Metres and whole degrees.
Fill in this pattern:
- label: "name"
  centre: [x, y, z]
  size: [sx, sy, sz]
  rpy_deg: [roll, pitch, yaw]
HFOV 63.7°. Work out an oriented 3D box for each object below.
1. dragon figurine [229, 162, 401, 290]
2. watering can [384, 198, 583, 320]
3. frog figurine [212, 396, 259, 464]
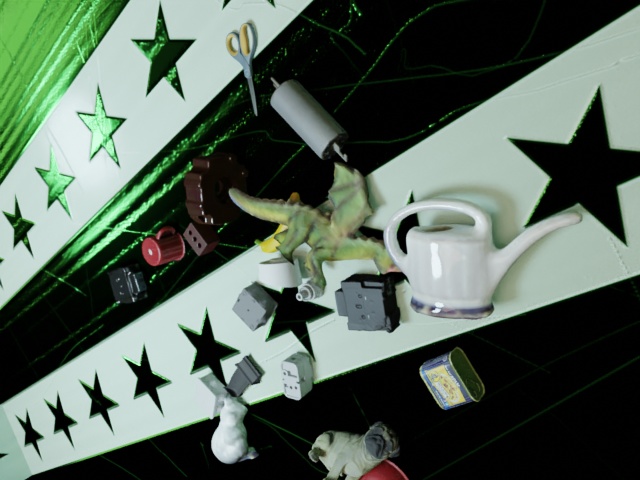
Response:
- label: "dragon figurine"
  centre: [0.003, -0.055, 1.089]
  size: [0.413, 0.241, 0.122]
  rpy_deg: [43, 10, 13]
- label: "watering can"
  centre: [0.270, 0.037, 0.911]
  size: [0.348, 0.222, 0.105]
  rpy_deg: [4, 15, 35]
- label: "frog figurine"
  centre: [-0.245, 0.515, 1.399]
  size: [0.123, 0.158, 0.138]
  rpy_deg: [-20, 11, -12]
